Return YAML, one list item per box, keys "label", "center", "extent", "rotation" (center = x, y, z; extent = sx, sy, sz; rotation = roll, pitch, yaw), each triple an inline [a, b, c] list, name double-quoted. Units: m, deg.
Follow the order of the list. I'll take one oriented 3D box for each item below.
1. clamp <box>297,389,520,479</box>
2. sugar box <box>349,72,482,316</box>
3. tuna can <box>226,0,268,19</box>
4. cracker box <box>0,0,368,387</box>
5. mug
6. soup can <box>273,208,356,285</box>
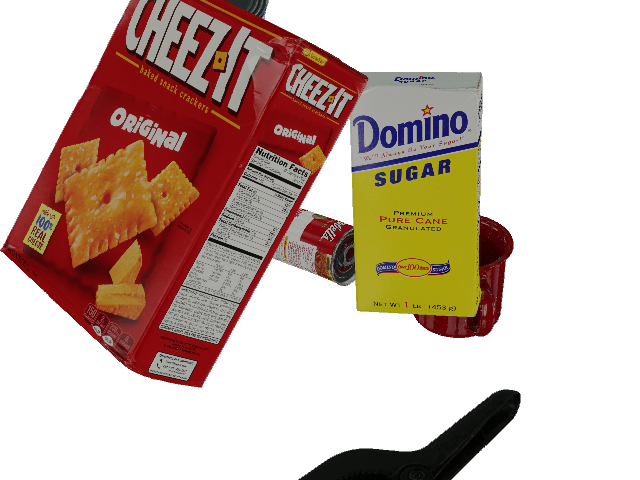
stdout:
- label: "clamp"
  center: [0.066, 0.160, 0.697]
  extent: [0.210, 0.036, 0.164]
  rotation: [-5, 28, -3]
- label: "sugar box"
  center: [0.070, -0.033, 0.777]
  extent: [0.093, 0.176, 0.048]
  rotation: [1, 25, 12]
- label: "tuna can"
  center: [-0.090, -0.209, 0.948]
  extent: [0.086, 0.086, 0.034]
  rotation: [0, -31, -12]
- label: "cracker box"
  center: [-0.092, -0.044, 0.658]
  extent: [0.164, 0.214, 0.072]
  rotation: [34, 8, 41]
- label: "mug"
  center: [0.127, 0.039, 0.950]
  extent: [0.093, 0.081, 0.117]
  rotation: [-11, 35, -14]
- label: "soup can"
  center: [-0.005, 0.004, 1.215]
  extent: [0.102, 0.068, 0.068]
  rotation: [20, 12, 34]
